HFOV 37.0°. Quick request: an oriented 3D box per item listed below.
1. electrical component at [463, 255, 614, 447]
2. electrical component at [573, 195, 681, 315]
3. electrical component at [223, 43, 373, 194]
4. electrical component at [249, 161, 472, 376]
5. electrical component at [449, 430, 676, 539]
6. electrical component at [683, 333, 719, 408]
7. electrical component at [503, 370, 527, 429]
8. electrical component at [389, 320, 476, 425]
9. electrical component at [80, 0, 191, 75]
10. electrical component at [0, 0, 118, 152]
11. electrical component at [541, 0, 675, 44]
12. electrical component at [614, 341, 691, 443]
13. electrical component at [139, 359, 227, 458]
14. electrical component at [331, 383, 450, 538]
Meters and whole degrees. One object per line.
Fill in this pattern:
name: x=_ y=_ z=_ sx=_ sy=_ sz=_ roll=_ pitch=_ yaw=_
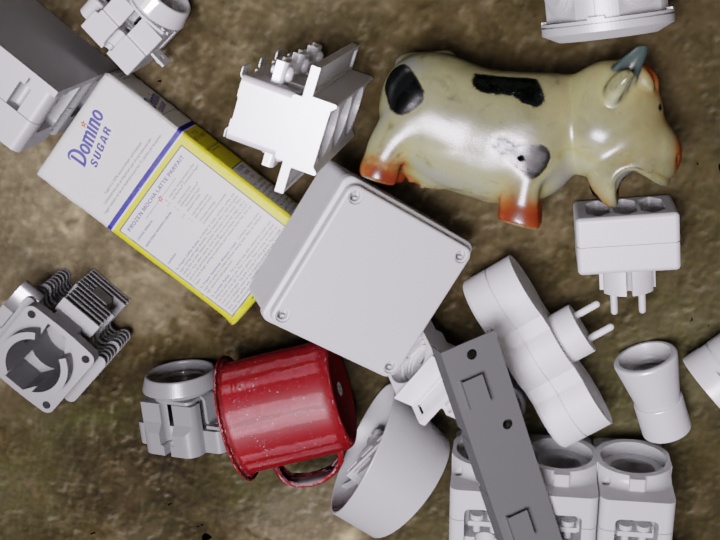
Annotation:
electrical component: x=0.138 y=0.048 z=0.745 sx=0.074 sy=0.052 sz=0.138 roll=-31 pitch=97 yaw=15
electrical component: x=0.180 y=-0.006 z=0.726 sx=0.066 sy=0.047 sz=0.076 roll=-4 pitch=108 yaw=10
electrical component: x=-0.038 y=-0.104 z=0.686 sx=0.063 sy=0.121 sz=0.078 roll=20 pitch=110 yaw=4
electrical component: x=0.000 y=0.000 z=0.722 sx=0.109 sy=0.056 sz=0.108 roll=28 pitch=99 yaw=-27
electrical component: x=0.141 y=0.157 z=0.764 sx=0.150 sy=0.089 sz=0.061 roll=2 pitch=109 yaw=8
electrical component: x=0.258 y=0.068 z=0.736 sx=0.047 sy=0.055 sz=0.055 roll=-41 pitch=98 yaw=15
electrical component: x=0.101 y=0.096 z=0.764 sx=0.035 sy=0.061 sz=0.035 roll=3 pitch=109 yaw=8
electrical component: x=0.054 y=0.071 z=0.758 sx=0.064 sy=0.081 sz=0.042 roll=26 pitch=114 yaw=-31
electrical component: x=-0.147 y=-0.169 z=0.721 sx=0.055 sy=0.048 sz=0.066 roll=-39 pitch=99 yaw=26
electrical component: x=-0.268 y=-0.162 z=0.709 sx=0.186 sy=0.105 sz=0.060 roll=39 pitch=110 yaw=-5
electrical component: x=0.150 y=-0.168 z=0.659 sx=0.080 sy=0.080 sz=0.051 roll=-5 pitch=102 yaw=10
electrical component: x=0.209 y=0.088 z=0.757 sx=0.044 sy=0.044 sz=0.065 roll=-17 pitch=110 yaw=14
electrical component: x=-0.130 y=0.102 z=0.802 sx=0.078 sy=0.058 sz=0.057 roll=2 pitch=107 yaw=29
electrical component: x=0.016 y=0.139 z=0.774 sx=0.064 sy=0.099 sz=0.099 roll=40 pitch=110 yaw=-12
